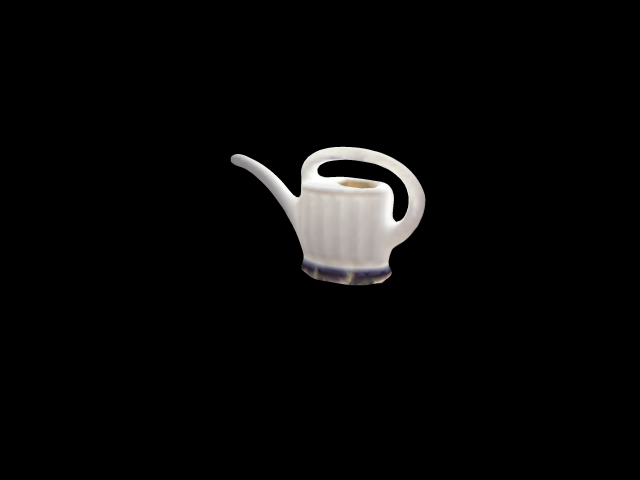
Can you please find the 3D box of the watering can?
[{"bbox_3d":[0.003,-0.043,0.850,0.348,0.222,0.105,7,14,27],"label":"watering can"}]
